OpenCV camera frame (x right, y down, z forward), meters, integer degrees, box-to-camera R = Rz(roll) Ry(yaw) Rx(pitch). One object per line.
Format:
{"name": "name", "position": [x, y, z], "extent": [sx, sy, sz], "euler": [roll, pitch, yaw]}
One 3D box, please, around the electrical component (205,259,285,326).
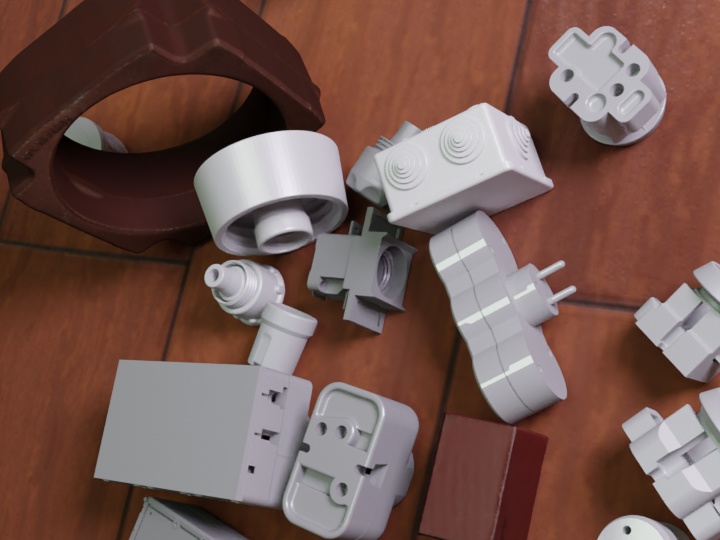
{"name": "electrical component", "position": [-0.089, 0.012, 0.797], "extent": [0.048, 0.062, 0.048], "euler": [-11, 69, 29]}

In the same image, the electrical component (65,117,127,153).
{"name": "electrical component", "position": [-0.240, -0.087, 0.932], "extent": [0.080, 0.051, 0.080], "euler": [-11, 69, 29]}

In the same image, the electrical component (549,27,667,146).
{"name": "electrical component", "position": [0.161, -0.113, 0.686], "extent": [0.058, 0.057, 0.078], "euler": [-45, 56, 11]}

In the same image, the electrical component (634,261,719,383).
{"name": "electrical component", "position": [0.200, 0.029, 0.622], "extent": [0.055, 0.048, 0.066], "euler": [-49, 55, 18]}

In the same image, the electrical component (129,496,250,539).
{"name": "electrical component", "position": [-0.122, 0.204, 0.759], "extent": [0.096, 0.061, 0.061], "euler": [19, 85, 43]}

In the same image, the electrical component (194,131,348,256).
{"name": "electrical component", "position": [-0.060, -0.047, 0.775], "extent": [0.108, 0.108, 0.060], "euler": [-25, 69, 23]}

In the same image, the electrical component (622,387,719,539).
{"name": "electrical component", "position": [0.192, 0.102, 0.595], "extent": [0.057, 0.058, 0.078], "euler": [-40, 58, 18]}

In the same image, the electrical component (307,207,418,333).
{"name": "electrical component", "position": [0.000, 0.000, 0.759], "extent": [0.064, 0.042, 0.081], "euler": [4, 76, 37]}

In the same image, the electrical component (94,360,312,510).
{"name": "electrical component", "position": [-0.110, 0.115, 0.763], "extent": [0.150, 0.062, 0.089], "euler": [-2, 72, 40]}

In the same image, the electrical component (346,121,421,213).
{"name": "electrical component", "position": [0.022, -0.076, 0.769], "extent": [0.043, 0.043, 0.062], "euler": [36, 94, 35]}

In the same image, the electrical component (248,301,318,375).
{"name": "electrical component", "position": [-0.057, 0.051, 0.779], "extent": [0.040, 0.040, 0.046], "euler": [24, 93, 35]}

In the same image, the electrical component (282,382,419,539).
{"name": "electrical component", "position": [-0.003, 0.128, 0.706], "extent": [0.054, 0.059, 0.095], "euler": [15, 82, 35]}

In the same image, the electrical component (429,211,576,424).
{"name": "electrical component", "position": [0.101, 0.020, 0.681], "extent": [0.074, 0.052, 0.138], "euler": [-30, 60, 21]}

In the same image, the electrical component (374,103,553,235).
{"name": "electrical component", "position": [0.067, -0.064, 0.704], "extent": [0.100, 0.100, 0.048], "euler": [-23, 76, 24]}

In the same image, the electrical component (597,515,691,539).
{"name": "electrical component", "position": [0.159, 0.160, 0.597], "extent": [0.045, 0.055, 0.045], "euler": [-11, 69, 29]}
